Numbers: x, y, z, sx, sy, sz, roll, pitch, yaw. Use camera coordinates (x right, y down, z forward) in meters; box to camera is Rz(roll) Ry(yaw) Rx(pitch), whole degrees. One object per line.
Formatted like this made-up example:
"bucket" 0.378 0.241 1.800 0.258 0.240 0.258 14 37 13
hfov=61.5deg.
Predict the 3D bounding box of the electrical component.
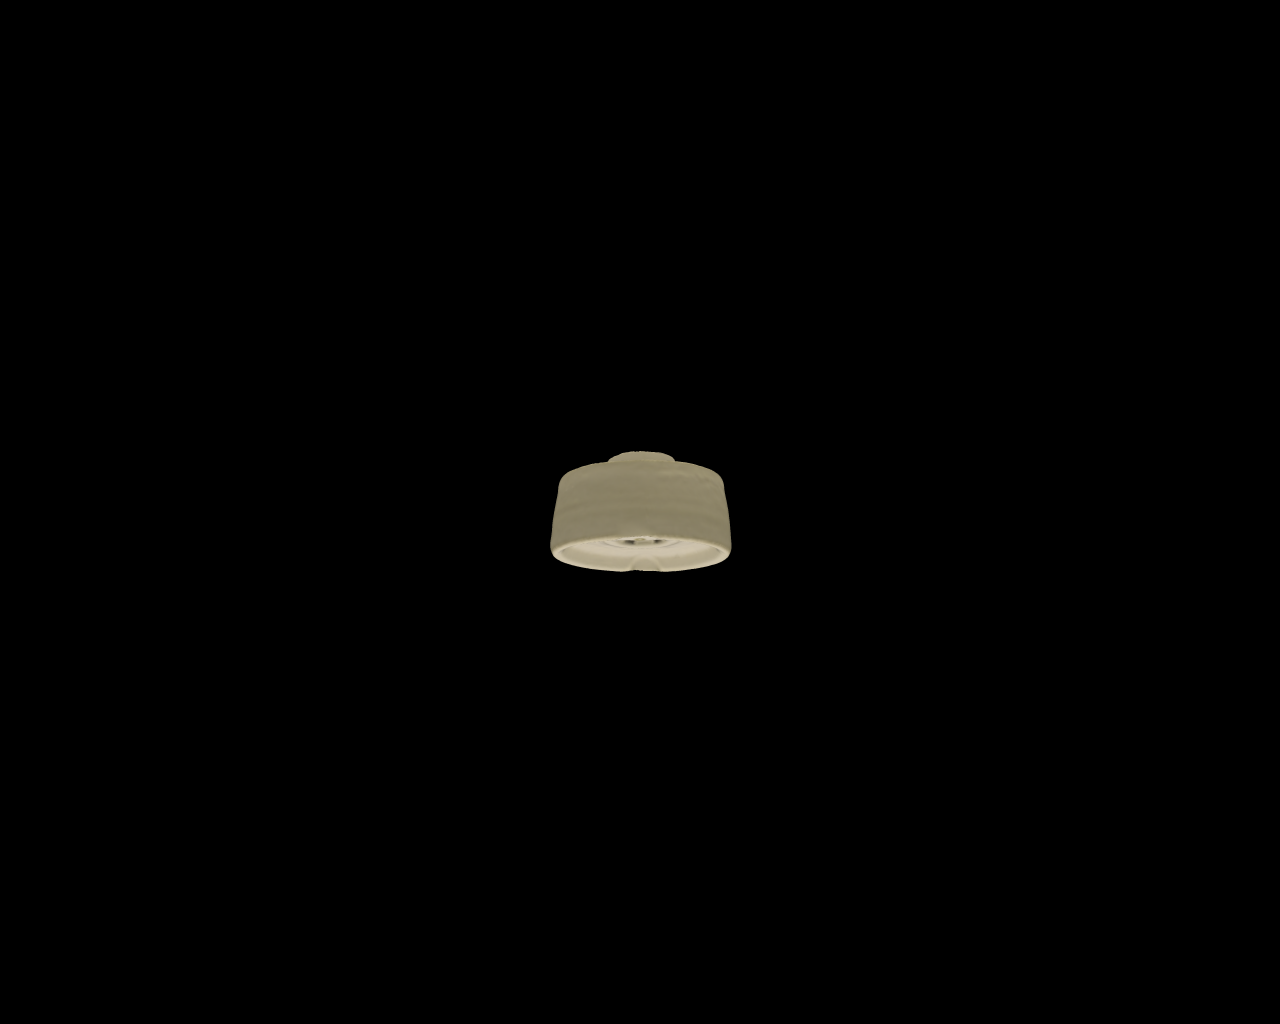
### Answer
"electrical component" 0.001 -0.003 0.650 0.108 0.060 0.108 0 -14 0
